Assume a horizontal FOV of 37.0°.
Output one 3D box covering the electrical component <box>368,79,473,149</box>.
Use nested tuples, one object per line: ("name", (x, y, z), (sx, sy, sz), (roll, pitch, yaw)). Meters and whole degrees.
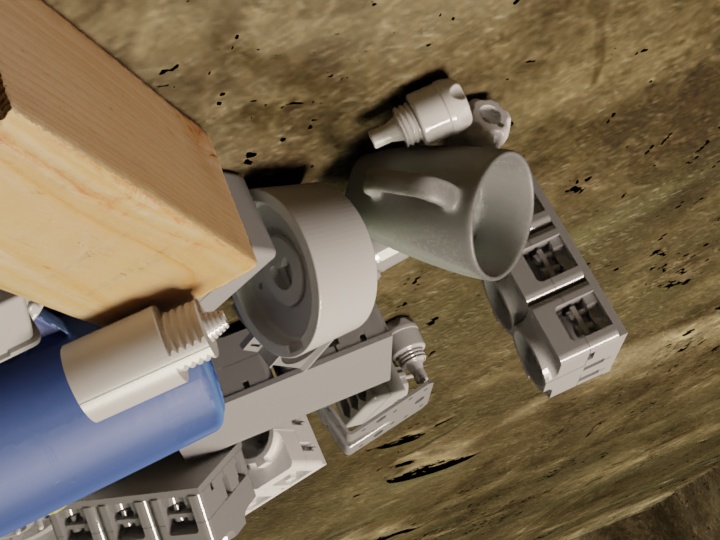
("electrical component", (0.035, -0.091, 0.652), (0.061, 0.035, 0.035), (-24, 157, 0))

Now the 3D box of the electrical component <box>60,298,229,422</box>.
("electrical component", (-0.106, 0.041, 0.549), (0.081, 0.043, 0.043), (-24, 157, -1))

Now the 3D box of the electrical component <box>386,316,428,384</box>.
("electrical component", (0.044, 0.075, 0.979), (0.035, 0.061, 0.035), (-21, 157, -10))

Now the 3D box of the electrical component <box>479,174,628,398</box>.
("electrical component", (0.133, 0.013, 0.822), (0.062, 0.150, 0.089), (-24, 157, -7))

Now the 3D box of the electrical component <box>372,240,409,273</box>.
("electrical component", (0.024, -0.027, 0.765), (0.062, 0.043, 0.043), (-29, 157, 5))

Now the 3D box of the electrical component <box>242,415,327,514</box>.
("electrical component", (-0.119, 0.174, 0.991), (0.150, 0.089, 0.062), (-35, 155, 22))

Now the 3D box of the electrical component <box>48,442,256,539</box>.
("electrical component", (-0.176, 0.201, 0.920), (0.150, 0.061, 0.089), (-10, -166, 20))

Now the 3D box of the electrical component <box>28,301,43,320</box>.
("electrical component", (-0.210, 0.006, 0.602), (0.048, 0.048, 0.062), (-30, 147, 10))

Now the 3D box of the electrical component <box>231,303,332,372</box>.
("electrical component", (-0.058, 0.037, 0.792), (0.042, 0.063, 0.081), (-49, 151, 14))

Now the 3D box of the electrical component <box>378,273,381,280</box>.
("electrical component", (0.000, 0.000, 0.811), (0.061, 0.035, 0.035), (-27, 157, -3))

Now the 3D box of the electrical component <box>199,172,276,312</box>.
("electrical component", (-0.104, -0.010, 0.649), (0.096, 0.061, 0.061), (-40, 153, 30))

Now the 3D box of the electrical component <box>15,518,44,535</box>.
("electrical component", (-0.273, 0.175, 0.857), (0.138, 0.073, 0.052), (-4, 149, -41))

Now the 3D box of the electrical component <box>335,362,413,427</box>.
("electrical component", (0.021, 0.114, 1.058), (0.077, 0.047, 0.065), (-8, 152, -35))

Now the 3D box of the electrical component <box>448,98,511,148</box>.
("electrical component", (0.073, -0.084, 0.706), (0.035, 0.035, 0.061), (-13, 157, -26))

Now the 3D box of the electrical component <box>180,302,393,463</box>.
("electrical component", (-0.071, 0.081, 0.879), (0.186, 0.060, 0.105), (-21, 157, -9))

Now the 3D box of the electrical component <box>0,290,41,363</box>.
("electrical component", (-0.219, 0.011, 0.529), (0.100, 0.099, 0.048), (-28, 156, -23))

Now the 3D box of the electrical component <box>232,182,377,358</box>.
("electrical component", (-0.033, -0.004, 0.682), (0.060, 0.108, 0.108), (-16, 156, -35))
